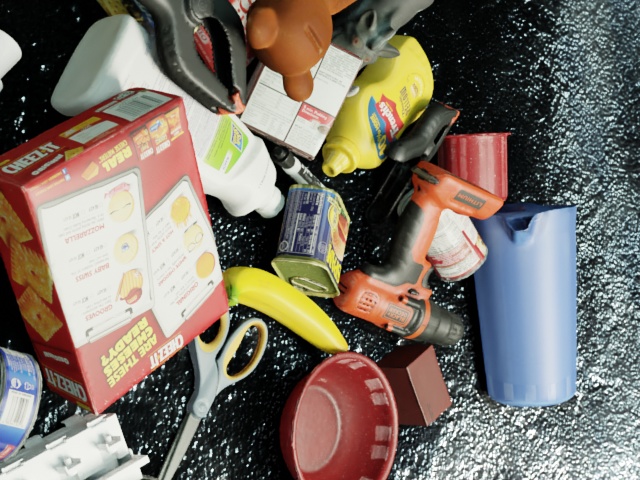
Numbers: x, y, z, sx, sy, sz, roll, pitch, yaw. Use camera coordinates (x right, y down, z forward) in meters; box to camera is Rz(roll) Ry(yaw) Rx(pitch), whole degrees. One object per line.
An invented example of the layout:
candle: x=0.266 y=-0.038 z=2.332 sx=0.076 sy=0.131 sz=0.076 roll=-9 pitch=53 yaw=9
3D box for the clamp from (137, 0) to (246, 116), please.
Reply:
clamp: x=-0.120 y=-0.197 z=0.902 sx=0.164 sy=0.036 sz=0.210 roll=-36 pitch=118 yaw=-42

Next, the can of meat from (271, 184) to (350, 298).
can of meat: x=-0.007 y=0.001 z=1.068 sx=0.102 sy=0.057 sz=0.084 roll=64 pitch=34 yaw=-66

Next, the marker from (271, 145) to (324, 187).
marker: x=-0.021 y=-0.067 z=1.071 sx=0.121 sy=0.020 sz=0.020 roll=42 pitch=54 yaw=-65

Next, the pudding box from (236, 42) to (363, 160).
pudding box: x=-0.022 y=-0.147 z=1.045 sx=0.090 sy=0.039 sz=0.113 roll=25 pitch=91 yaw=-14

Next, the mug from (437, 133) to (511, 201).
mug: x=0.183 y=-0.087 z=1.285 sx=0.117 sy=0.093 sz=0.081 roll=-34 pitch=122 yaw=-81

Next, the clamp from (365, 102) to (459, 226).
clamp: x=0.103 y=-0.092 z=1.193 sx=0.039 sy=0.120 sz=0.171 roll=36 pitch=45 yaw=11

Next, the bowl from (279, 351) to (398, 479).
bowl: x=0.009 y=0.194 z=1.089 sx=0.161 sy=0.055 sz=0.162 roll=5 pitch=83 yaw=-46

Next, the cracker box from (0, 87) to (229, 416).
cracker box: x=-0.168 y=0.006 z=0.863 sx=0.163 sy=0.072 sz=0.214 roll=-38 pitch=132 yaw=-38

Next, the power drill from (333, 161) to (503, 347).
power drill: x=0.123 y=0.021 z=1.166 sx=0.184 sy=0.057 sz=0.188 roll=22 pitch=99 yaw=-37

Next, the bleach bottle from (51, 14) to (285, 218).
bleach bottle: x=-0.121 y=-0.090 z=0.972 sx=0.250 sy=0.068 sz=0.102 roll=41 pitch=60 yaw=-40

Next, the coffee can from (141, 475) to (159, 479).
coffee can: x=-0.158 y=0.278 z=0.869 sx=0.102 sy=0.103 sz=0.140 roll=-25 pitch=105 yaw=-45

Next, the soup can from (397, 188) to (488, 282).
soup can: x=0.142 y=-0.010 z=1.238 sx=0.102 sy=0.069 sz=0.068 roll=54 pitch=52 yaw=-29

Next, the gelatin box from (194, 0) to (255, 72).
gelatin box: x=-0.086 y=-0.208 z=1.040 sx=0.089 sy=0.030 sz=0.073 roll=-52 pitch=122 yaw=-36

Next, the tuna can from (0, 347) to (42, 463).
tuna can: x=-0.247 y=0.122 z=0.800 sx=0.033 sy=0.086 sz=0.086 roll=25 pitch=69 yaw=-41

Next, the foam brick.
foam brick: x=0.104 y=0.162 z=1.195 sx=0.052 sy=0.051 sz=0.078 roll=-33 pitch=110 yaw=-41

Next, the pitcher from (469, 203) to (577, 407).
pitcher: x=0.256 y=0.075 z=1.321 sx=0.149 sy=0.145 sz=0.243 roll=-7 pitch=96 yaw=-34

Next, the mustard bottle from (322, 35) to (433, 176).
mustard bottle: x=0.056 y=-0.135 z=1.163 sx=0.191 sy=0.058 sz=0.096 roll=-52 pitch=141 yaw=-35

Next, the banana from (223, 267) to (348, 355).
banana: x=-0.043 y=0.066 z=1.045 sx=0.197 sy=0.037 sz=0.070 roll=28 pitch=34 yaw=-49

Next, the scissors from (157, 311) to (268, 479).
scissors: x=-0.120 y=0.136 z=0.987 sx=0.201 sy=0.016 sz=0.096 roll=-50 pitch=116 yaw=-32
